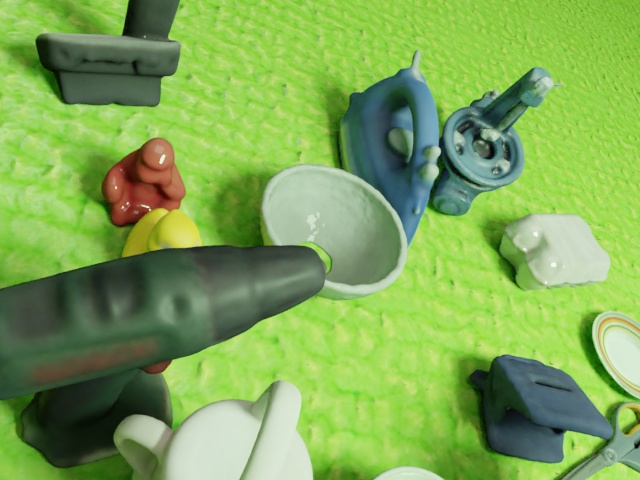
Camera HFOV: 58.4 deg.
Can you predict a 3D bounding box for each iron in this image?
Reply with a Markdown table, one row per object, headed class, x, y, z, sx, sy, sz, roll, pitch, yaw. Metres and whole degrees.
| class | x | y | z | sx | sy | sz | roll | pitch | yaw |
| --- | --- | --- | --- | --- | --- | --- | --- | --- | --- |
| iron | 0.108 | -0.114 | 0.718 | 0.119 | 0.141 | 0.258 | 11 | 50 | -21 |

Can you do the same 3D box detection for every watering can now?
| class | x | y | z | sx | sy | sz | roll | pitch | yaw |
| --- | --- | --- | --- | --- | --- | --- | --- | --- | --- |
| watering can | -0.048 | 0.159 | 0.376 | 0.173 | 0.194 | 0.101 | 13 | 49 | -20 |

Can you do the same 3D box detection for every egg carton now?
| class | x | y | z | sx | sy | sz | roll | pitch | yaw |
| --- | --- | --- | --- | --- | --- | --- | --- | --- | --- |
| egg carton | 0.320 | 0.017 | 0.780 | 0.151 | 0.069 | 0.107 | -2 | 56 | -30 |

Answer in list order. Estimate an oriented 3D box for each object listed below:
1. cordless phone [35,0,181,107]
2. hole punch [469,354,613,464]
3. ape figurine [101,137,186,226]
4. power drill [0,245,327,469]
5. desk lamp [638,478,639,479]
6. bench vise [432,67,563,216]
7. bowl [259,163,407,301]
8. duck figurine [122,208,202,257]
| class | x | y | z | sx | sy | sz | roll | pitch | yaw |
| --- | --- | --- | --- | --- | --- | --- | --- | --- | --- |
| cordless phone | -0.216 | -0.238 | 0.609 | 0.148 | 0.185 | 0.094 | -13 | 62 | -36 |
| hole punch | 0.227 | 0.166 | 0.594 | 0.109 | 0.091 | 0.101 | 15 | 49 | -17 |
| ape figurine | -0.167 | -0.063 | 0.560 | 0.078 | 0.092 | 0.076 | 21 | 47 | -13 |
| power drill | -0.128 | 0.077 | 0.388 | 0.230 | 0.208 | 0.075 | -7 | 58 | -32 |
| desk lamp | 0.270 | 0.282 | 0.439 | 0.118 | 0.213 | 0.203 | -7 | 58 | -32 |
| bench vise | 0.224 | -0.162 | 0.766 | 0.122 | 0.219 | 0.207 | 15 | 49 | -17 |
| bowl | 0.006 | 0.002 | 0.615 | 0.168 | 0.074 | 0.167 | 15 | 49 | -18 |
| duck figurine | -0.137 | 0.007 | 0.525 | 0.078 | 0.086 | 0.104 | -2 | 56 | -30 |
